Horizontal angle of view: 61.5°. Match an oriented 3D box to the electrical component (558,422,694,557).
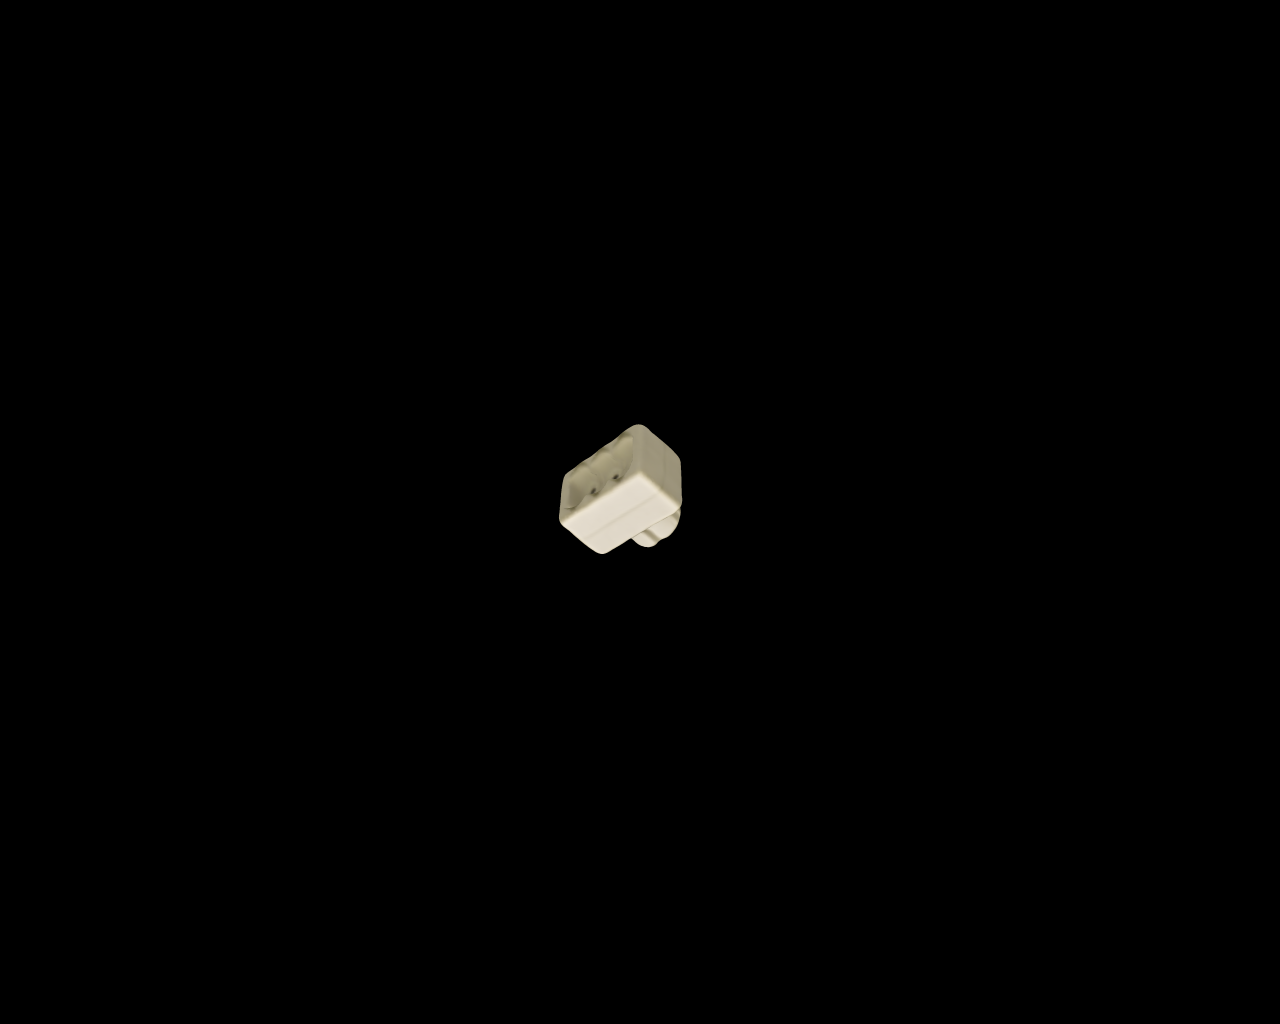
[{"bbox_3d":[0.001,-0.003,0.650,0.065,0.047,0.076,-32,-54,27],"label":"electrical component"}]
